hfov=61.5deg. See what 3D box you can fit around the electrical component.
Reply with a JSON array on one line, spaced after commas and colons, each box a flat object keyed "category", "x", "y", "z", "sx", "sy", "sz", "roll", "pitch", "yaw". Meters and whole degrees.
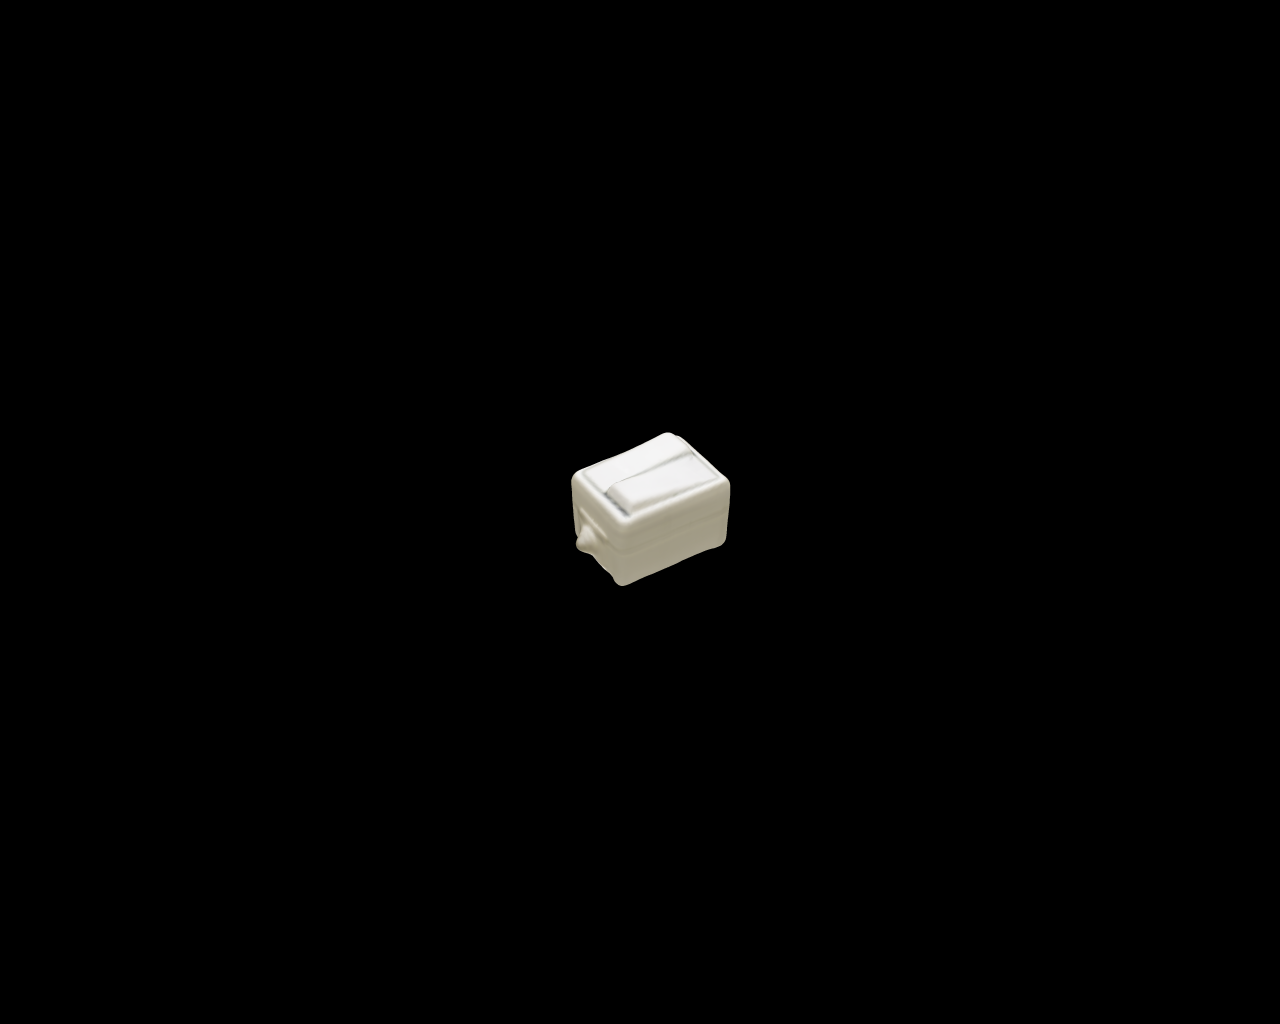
[{"category": "electrical component", "x": 0.001, "y": -0.003, "z": 0.650, "sx": 0.096, "sy": 0.061, "sz": 0.062, "roll": -22, "pitch": 45, "yaw": -23}]
